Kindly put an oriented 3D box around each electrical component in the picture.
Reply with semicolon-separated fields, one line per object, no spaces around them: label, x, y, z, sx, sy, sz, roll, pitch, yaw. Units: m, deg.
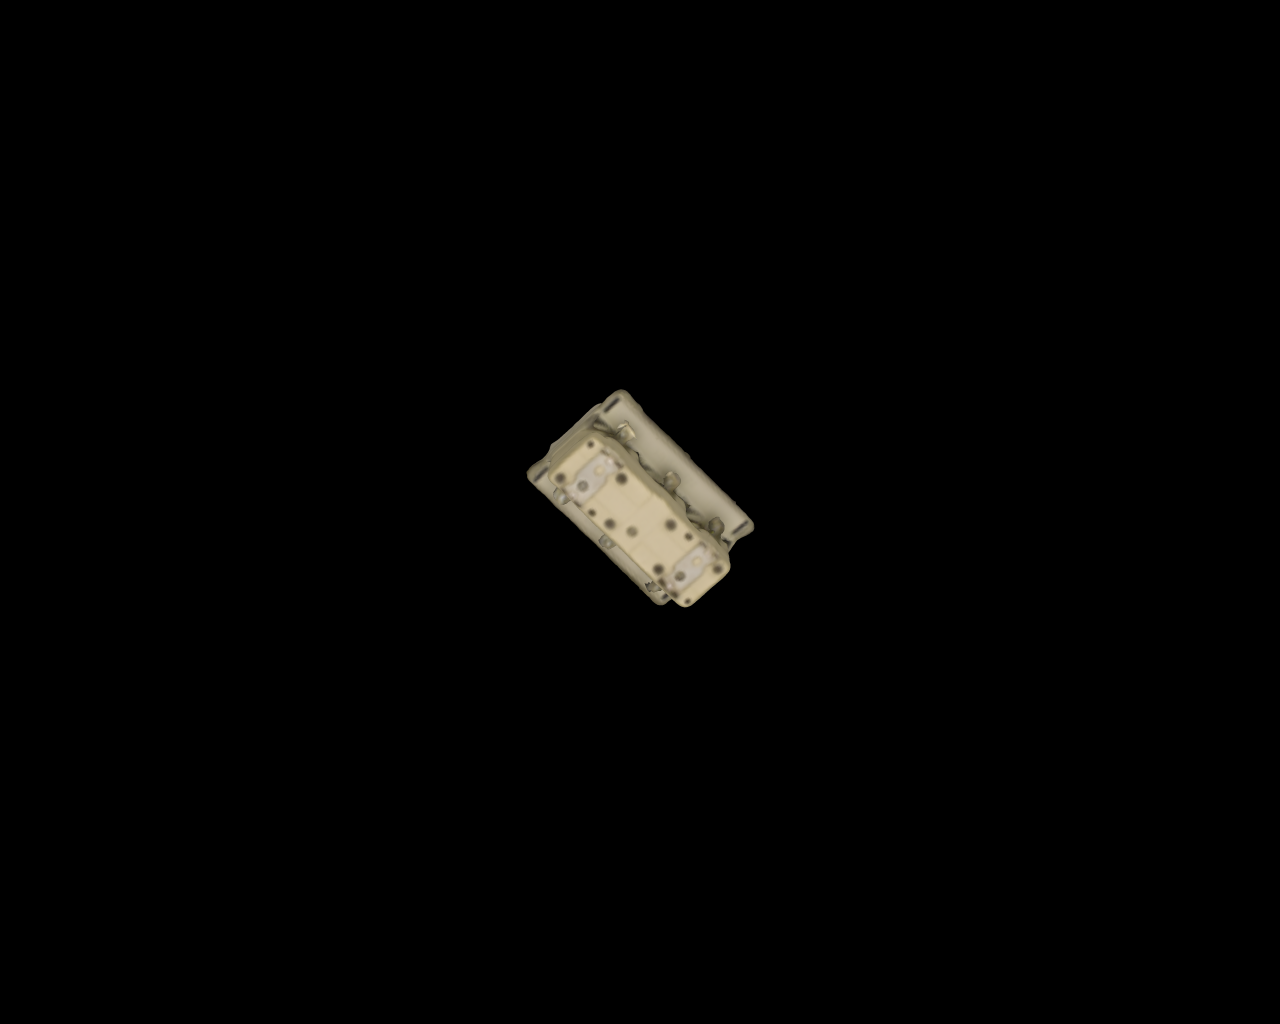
electrical component;0.001;-0.003;0.650;0.078;0.121;0.063;-41;15;14
